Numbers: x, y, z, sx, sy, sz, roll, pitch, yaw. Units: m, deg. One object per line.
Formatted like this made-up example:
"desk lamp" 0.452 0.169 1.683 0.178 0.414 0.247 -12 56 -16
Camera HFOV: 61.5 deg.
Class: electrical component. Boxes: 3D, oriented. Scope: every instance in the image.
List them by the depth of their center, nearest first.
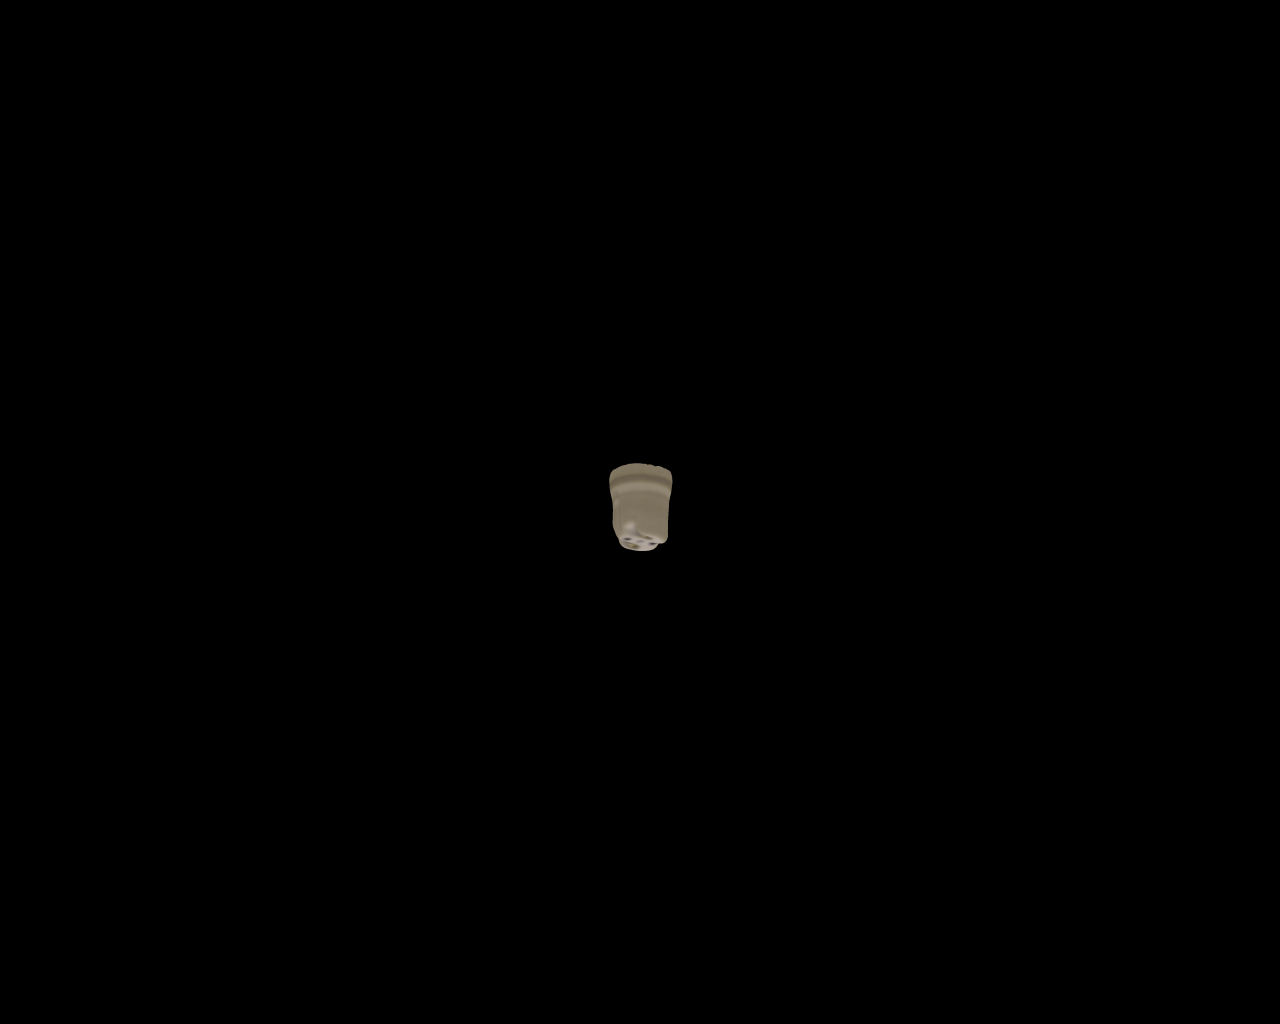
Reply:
"electrical component" 0.001 -0.003 0.650 0.040 0.046 0.040 0 -20 0
